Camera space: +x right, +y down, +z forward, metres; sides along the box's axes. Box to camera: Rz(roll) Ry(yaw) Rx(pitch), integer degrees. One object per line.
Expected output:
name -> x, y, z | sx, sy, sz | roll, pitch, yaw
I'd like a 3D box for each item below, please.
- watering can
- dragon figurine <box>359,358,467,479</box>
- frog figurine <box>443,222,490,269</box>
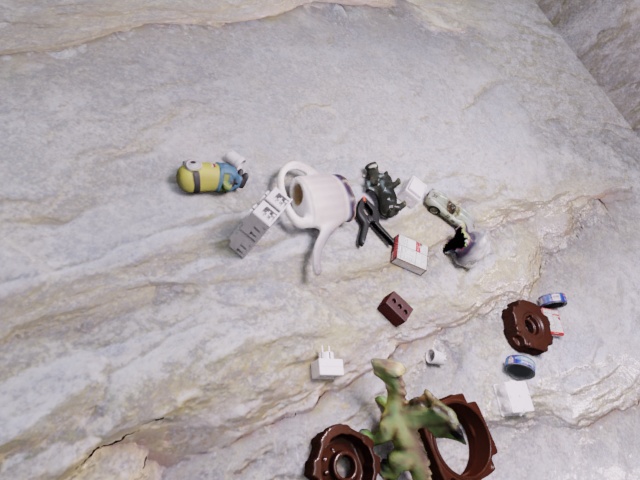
watering can -> 0.004, -0.072, 1.430 | 0.225, 0.102, 0.353 | -8, 67, -33
dragon figurine -> 0.225, 0.452, 1.166 | 0.123, 0.238, 0.414 | -21, 73, -41
frog figurine -> 0.496, 0.028, 1.646 | 0.158, 0.123, 0.138 | 22, 87, -28
